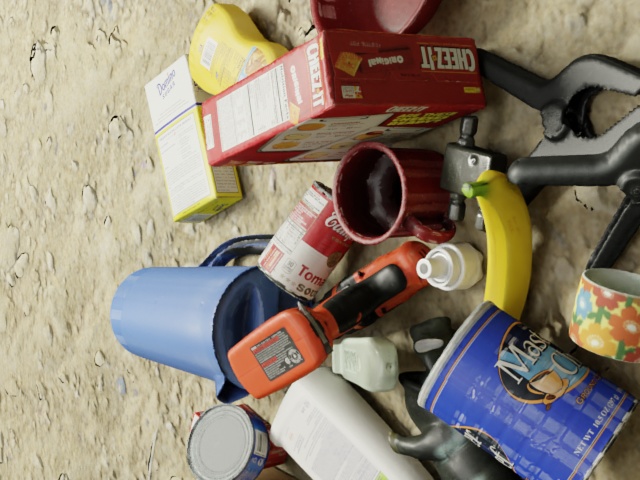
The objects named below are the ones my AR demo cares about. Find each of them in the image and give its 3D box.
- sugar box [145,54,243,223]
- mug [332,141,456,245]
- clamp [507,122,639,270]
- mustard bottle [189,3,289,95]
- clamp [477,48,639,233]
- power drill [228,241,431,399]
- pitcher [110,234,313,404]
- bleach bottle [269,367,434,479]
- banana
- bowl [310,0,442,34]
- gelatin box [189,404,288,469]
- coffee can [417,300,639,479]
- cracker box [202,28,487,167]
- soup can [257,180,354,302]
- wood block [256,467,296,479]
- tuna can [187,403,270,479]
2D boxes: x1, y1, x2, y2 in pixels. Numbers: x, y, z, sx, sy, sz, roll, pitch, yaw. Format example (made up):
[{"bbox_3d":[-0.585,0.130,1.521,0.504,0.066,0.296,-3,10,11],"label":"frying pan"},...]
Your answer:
[{"bbox_3d":[-0.148,-0.116,1.237,0.094,0.048,0.176,-25,71,45],"label":"sugar box"},{"bbox_3d":[0.079,-0.036,0.969,0.117,0.081,0.093,45,123,36],"label":"mug"},{"bbox_3d":[0.229,-0.050,0.804,0.172,0.120,0.039,-41,20,37],"label":"clamp"},{"bbox_3d":[-0.067,-0.169,1.135,0.192,0.058,0.096,45,125,36],"label":"mustard bottle"},{"bbox_3d":[0.197,-0.086,0.872,0.210,0.036,0.164,1,94,51],"label":"clamp"},{"bbox_3d":[0.002,0.077,0.986,0.185,0.187,0.057,-38,85,42],"label":"power drill"},{"bbox_3d":[-0.123,0.079,1.175,0.243,0.149,0.145,3,110,50],"label":"pitcher"},{"bbox_3d":[0.056,0.238,1.027,0.251,0.067,0.103,44,127,33],"label":"bleach bottle"},{"bbox_3d":[0.148,0.011,0.889,0.037,0.069,0.198,34,150,43],"label":"banana"},{"bbox_3d":[0.065,-0.239,0.980,0.162,0.055,0.162,-13,72,44],"label":"bowl"},{"bbox_3d":[-0.088,0.218,1.171,0.089,0.073,0.030,35,117,41],"label":"gelatin box"},{"bbox_3d":[0.163,0.128,0.842,0.140,0.102,0.103,34,119,17],"label":"coffee can"},{"bbox_3d":[0.015,-0.123,0.954,0.214,0.163,0.072,-17,80,55],"label":"cracker box"},{"bbox_3d":[-0.007,0.001,1.050,0.069,0.068,0.102,41,99,38],"label":"soup can"},{"bbox_3d":[-0.037,0.311,1.109,0.206,0.090,0.091,17,104,46],"label":"wood block"},{"bbox_3d":[-0.095,0.214,1.104,0.086,0.033,0.086,-15,61,29],"label":"tuna can"}]
